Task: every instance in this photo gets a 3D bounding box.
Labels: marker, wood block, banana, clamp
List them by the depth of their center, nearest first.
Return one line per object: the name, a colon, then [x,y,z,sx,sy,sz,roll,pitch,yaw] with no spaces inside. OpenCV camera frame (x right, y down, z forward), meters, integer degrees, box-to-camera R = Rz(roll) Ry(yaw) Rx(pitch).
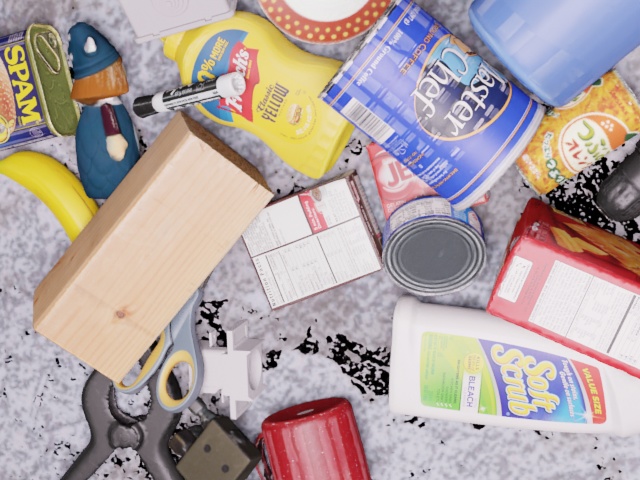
marker: [-0.112,-0.119,0.888,0.121,0.020,0.020,-7,99,38]
wood block: [-0.143,0.004,0.899,0.090,0.090,0.206,37,97,-22]
banana: [-0.226,-0.012,0.975,0.070,0.037,0.198,-39,88,34]
clamp: [-0.167,0.185,0.992,0.164,0.036,0.210,13,98,3]

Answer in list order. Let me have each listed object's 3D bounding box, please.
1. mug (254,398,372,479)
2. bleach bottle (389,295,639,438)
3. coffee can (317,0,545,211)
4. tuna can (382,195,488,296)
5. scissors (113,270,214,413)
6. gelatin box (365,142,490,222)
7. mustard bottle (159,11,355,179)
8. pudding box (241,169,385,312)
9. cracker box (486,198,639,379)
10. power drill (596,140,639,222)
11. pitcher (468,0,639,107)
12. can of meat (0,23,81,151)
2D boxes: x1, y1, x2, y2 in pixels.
mug: [-0.012,0.189,0.936,0.117,0.093,0.081,-13,92,41]
bleach bottle: [0.186,0.107,0.883,0.251,0.068,0.102,4,101,10]
coffee can: [0.084,-0.105,0.811,0.140,0.102,0.103,38,106,-5]
tuna can: [0.094,0.005,0.882,0.086,0.033,0.086,1,131,2]
scissors: [-0.105,0.066,0.936,0.096,0.016,0.202,43,95,26]
gelatin box: [0.090,-0.057,0.893,0.089,0.030,0.073,-14,96,15]
mustard bottle: [-0.058,-0.137,0.899,0.192,0.058,0.096,31,118,7]
pudding box: [-0.006,0.001,0.922,0.114,0.039,0.090,-21,95,18]
cracker box: [0.241,0.048,0.806,0.214,0.164,0.072,23,106,9]
power drill: [0.324,-0.032,0.797,0.185,0.057,0.188,-46,64,20]
pitcher: [0.223,-0.220,0.780,0.149,0.145,0.243,46,109,-1]
can of meat: [-0.270,-0.133,0.952,0.084,0.057,0.102,-11,96,17]
